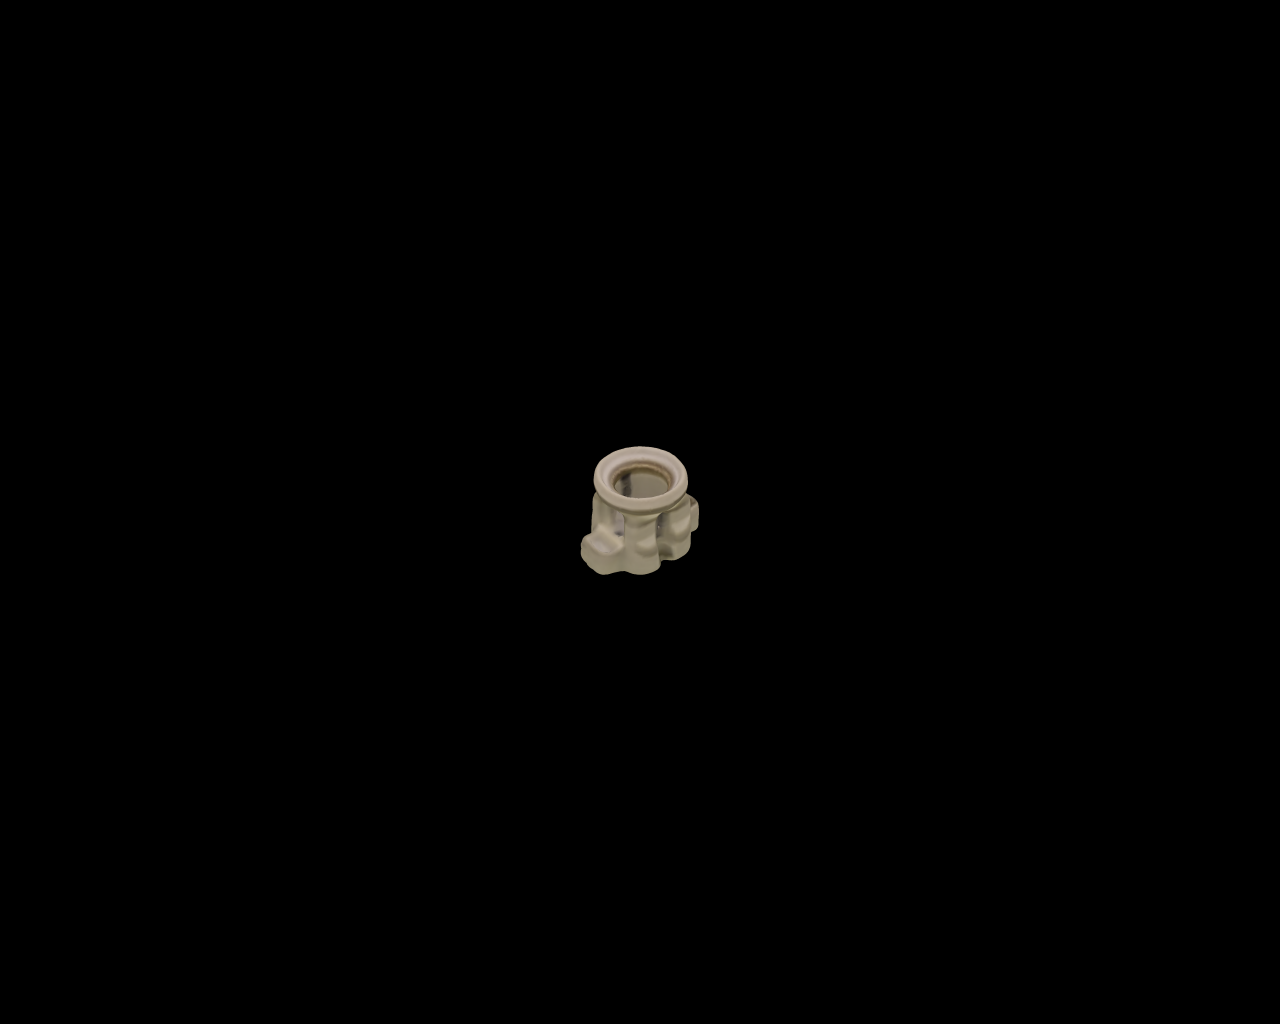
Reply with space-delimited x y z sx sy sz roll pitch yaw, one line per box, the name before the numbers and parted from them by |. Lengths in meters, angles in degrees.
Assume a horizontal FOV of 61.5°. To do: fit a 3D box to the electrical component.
electrical component | 0.001 -0.003 0.650 0.078 0.056 0.058 -26 46 -28
